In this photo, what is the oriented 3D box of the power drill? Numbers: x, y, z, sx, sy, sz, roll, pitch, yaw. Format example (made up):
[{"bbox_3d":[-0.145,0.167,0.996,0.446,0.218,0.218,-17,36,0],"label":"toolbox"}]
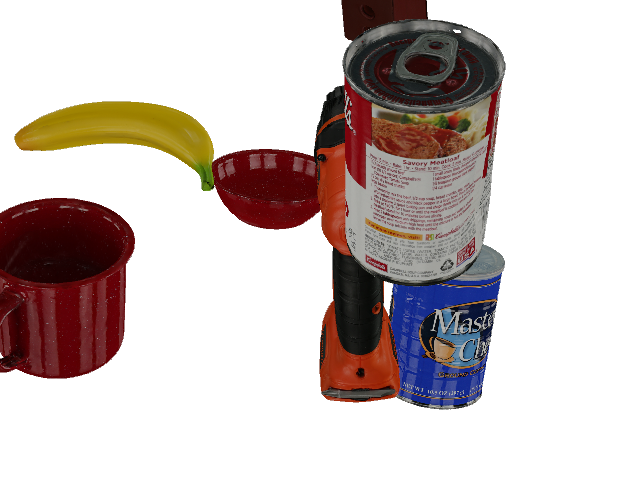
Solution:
[{"bbox_3d":[0.023,0.003,0.742,0.057,0.188,0.184,-2,32,3],"label":"power drill"}]

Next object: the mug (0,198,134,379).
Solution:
[{"bbox_3d":[-0.169,0.038,0.662,0.093,0.081,0.117,19,37,15],"label":"mug"}]

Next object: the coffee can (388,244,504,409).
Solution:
[{"bbox_3d":[0.116,0.077,1.034,0.103,0.140,0.103,5,20,-2],"label":"coffee can"}]

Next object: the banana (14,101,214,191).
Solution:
[{"bbox_3d":[-0.171,-0.093,0.930,0.198,0.037,0.069,12,48,19],"label":"banana"}]

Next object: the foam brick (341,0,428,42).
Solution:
[{"bbox_3d":[0.051,-0.197,0.854,0.053,0.051,0.078,25,-32,25],"label":"foam brick"}]

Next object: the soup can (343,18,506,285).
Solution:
[{"bbox_3d":[0.044,-0.038,0.479,0.068,0.102,0.068,-1,43,1],"label":"soup can"}]

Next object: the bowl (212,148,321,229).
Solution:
[{"bbox_3d":[-0.058,-0.057,1.295,0.162,0.055,0.162,4,26,-2],"label":"bowl"}]
